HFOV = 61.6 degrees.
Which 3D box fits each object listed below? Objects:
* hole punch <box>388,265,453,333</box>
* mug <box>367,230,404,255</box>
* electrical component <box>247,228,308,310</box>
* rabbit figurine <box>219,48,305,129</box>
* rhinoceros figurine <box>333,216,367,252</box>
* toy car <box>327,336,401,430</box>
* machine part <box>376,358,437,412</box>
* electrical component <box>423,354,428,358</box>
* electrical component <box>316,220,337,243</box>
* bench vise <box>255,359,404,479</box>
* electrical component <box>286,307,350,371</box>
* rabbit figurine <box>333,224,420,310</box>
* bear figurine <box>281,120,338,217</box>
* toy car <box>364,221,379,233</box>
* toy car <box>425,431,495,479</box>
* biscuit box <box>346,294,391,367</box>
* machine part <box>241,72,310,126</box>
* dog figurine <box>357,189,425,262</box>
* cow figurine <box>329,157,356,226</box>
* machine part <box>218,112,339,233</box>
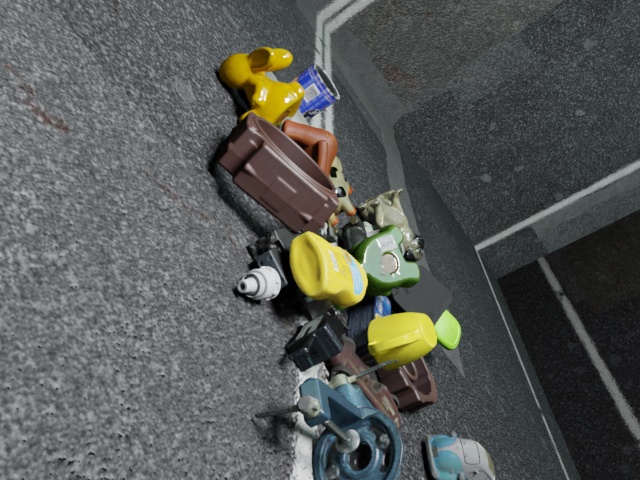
[{"bbox_3d":[0.202,0.134,1.151,0.142,0.092,0.116,48,59,-1],"label":"hole punch"},{"bbox_3d":[0.147,0.036,1.263,0.081,0.110,0.107,-68,138,-65],"label":"mug"},{"bbox_3d":[-0.051,0.042,0.835,0.115,0.058,0.134,59,19,5],"label":"electrical component"},{"bbox_3d":[-0.124,-0.304,1.053,0.173,0.162,0.122,44,30,9],"label":"rabbit figurine"},{"bbox_3d":[0.086,0.039,1.159,0.112,0.073,0.190,41,26,-55],"label":"rhinoceros figurine"},{"bbox_3d":[0.080,0.244,0.875,0.202,0.053,0.089,52,17,-15],"label":"toy car"},{"bbox_3d":[0.160,0.250,1.052,0.179,0.056,0.179,48,22,-27],"label":"machine part"},{"bbox_3d":[0.199,0.238,1.150,0.094,0.063,0.021,58,20,-7],"label":"electrical component"},{"bbox_3d":[-0.001,-0.002,1.004,0.102,0.045,0.078,35,42,-64],"label":"electrical component"},{"bbox_3d":[0.035,0.234,0.679,0.240,0.129,0.224,51,21,-40],"label":"bench vise"},{"bbox_3d":[-0.006,0.148,0.766,0.047,0.075,0.119,56,16,-8],"label":"electrical component"},{"bbox_3d":[0.080,0.070,1.007,0.159,0.170,0.121,-29,86,-29],"label":"rabbit figurine"},{"bbox_3d":[-0.028,-0.124,1.080,0.120,0.132,0.196,110,-10,-76],"label":"bear figurine"},{"bbox_3d":[0.159,0.039,1.353,0.201,0.056,0.073,53,14,-20],"label":"toy car"},{"bbox_3d":[0.270,0.427,0.998,0.161,0.103,0.109,49,23,-21],"label":"toy car"},{"bbox_3d":[0.093,0.160,1.006,0.059,0.063,0.203,54,21,-18],"label":"biscuit box"},{"bbox_3d":[-0.094,-0.284,1.167,0.243,0.079,0.079,51,21,-21],"label":"machine part"},{"bbox_3d":[0.188,-0.027,1.437,0.190,0.121,0.172,65,-7,-9],"label":"dog figurine"},{"bbox_3d":[0.019,-0.136,1.228,0.127,0.085,0.195,55,20,-32],"label":"cow figurine"},{"bbox_3d":[-0.066,-0.114,0.897,0.201,0.087,0.202,39,13,-19],"label":"machine part"}]
